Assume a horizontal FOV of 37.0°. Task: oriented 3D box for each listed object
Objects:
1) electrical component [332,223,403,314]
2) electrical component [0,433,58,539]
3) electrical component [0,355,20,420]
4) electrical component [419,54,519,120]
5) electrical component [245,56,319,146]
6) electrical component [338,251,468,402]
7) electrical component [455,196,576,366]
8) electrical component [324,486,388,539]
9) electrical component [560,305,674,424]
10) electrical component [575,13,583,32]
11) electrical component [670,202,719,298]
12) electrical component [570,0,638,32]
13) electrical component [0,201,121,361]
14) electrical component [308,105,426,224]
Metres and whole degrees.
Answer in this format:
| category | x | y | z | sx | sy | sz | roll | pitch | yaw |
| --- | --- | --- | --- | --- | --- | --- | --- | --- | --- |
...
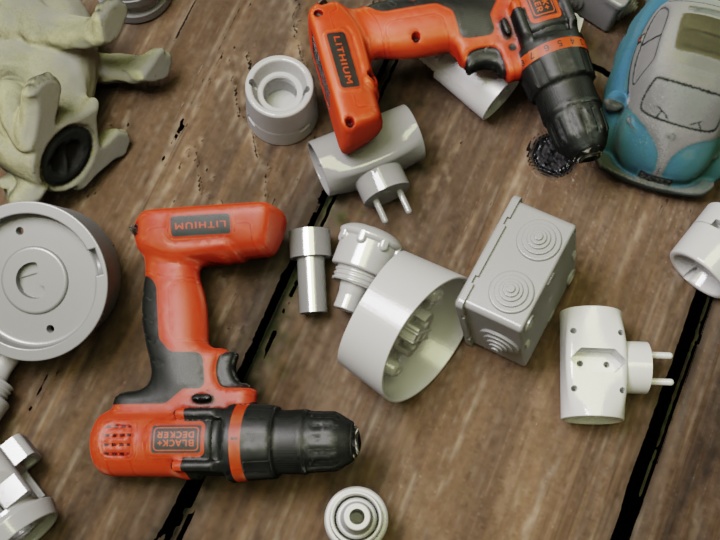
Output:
| category | x | y | z | sx | sy | sz | roll | pitch | yaw |
| --- | --- | --- | --- | --- | --- | --- | --- | --- | --- |
| electrical component | 0.000 | 0.000 | 0.769 | 0.048 | 0.048 | 0.062 | 20 | 83 | 4 |
| electrical component | -0.239 | 0.156 | 0.714 | 0.078 | 0.058 | 0.057 | -40 | 76 | -11 |
| electrical component | -0.260 | 0.083 | 0.741 | 0.048 | 0.048 | 0.062 | 28 | 69 | 6 |
| electrical component | 0.077 | -0.156 | 0.813 | 0.081 | 0.043 | 0.043 | 42 | 78 | 10 |
| electrical component | -0.059 | -0.127 | 0.801 | 0.055 | 0.047 | 0.055 | 0 | 74 | -1 |
| electrical component | 0.031 | 0.038 | 0.733 | 0.064 | 0.099 | 0.099 | 30 | 76 | 14 |
| electrical component | 0.110 | 0.011 | 0.741 | 0.048 | 0.099 | 0.099 | 25 | 75 | 19 |
| electrical component | -0.002 | 0.165 | 0.713 | 0.043 | 0.062 | 0.043 | 0 | 74 | -1 |
| electrical component | 0.180 | 0.068 | 0.753 | 0.079 | 0.043 | 0.077 | 2 | 74 | 0 |
| electrical component | 0.137 | -0.181 | 0.821 | 0.055 | 0.045 | 0.045 | 19 | 75 | 3 |
| electrical component | 0.257 | -0.013 | 0.773 | 0.055 | 0.055 | 0.047 | 42 | 81 | 10 |
| electrical component | 0.185 | -0.247 | 0.838 | 0.100 | 0.048 | 0.099 | 35 | 77 | 8 |
| electrical component | -0.220 | 0.005 | 0.749 | 0.108 | 0.060 | 0.108 | 0 | 95 | 4 |
| electrical component | 0.012 | -0.072 | 0.788 | 0.077 | 0.044 | 0.079 | -22 | 76 | -7 |
